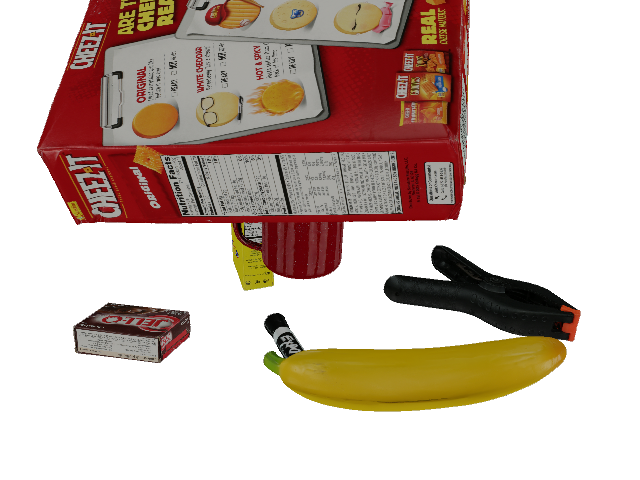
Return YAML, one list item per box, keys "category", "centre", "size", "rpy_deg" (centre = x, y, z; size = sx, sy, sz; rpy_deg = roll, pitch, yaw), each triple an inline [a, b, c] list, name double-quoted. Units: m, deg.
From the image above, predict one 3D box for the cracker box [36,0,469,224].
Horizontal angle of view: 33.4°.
- category: "cracker box"
  centre: [-0.026, -0.088, 0.590]
  size: [0.214, 0.164, 0.072]
  rpy_deg: [-1, -40, 10]

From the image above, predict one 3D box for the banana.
- category: "banana"
  centre: [0.060, 0.080, 0.671]
  size: [0.198, 0.037, 0.069]
  rpy_deg: [-1, 25, 2]

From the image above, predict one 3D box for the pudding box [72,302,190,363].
- category: "pudding box"
  centre: [-0.223, 0.109, 1.272]
  size: [0.114, 0.039, 0.090]
  rpy_deg: [3, 15, 16]

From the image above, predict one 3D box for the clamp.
- category: "clamp"
  centre: [0.154, 0.047, 0.979]
  size: [0.171, 0.039, 0.120]
  rpy_deg: [18, 30, 16]

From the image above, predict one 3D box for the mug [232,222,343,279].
- category: "mug"
  centre: [-0.030, -0.014, 1.072]
  size: [0.117, 0.081, 0.093]
  rpy_deg: [1, 27, -2]

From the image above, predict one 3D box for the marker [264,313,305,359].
- category: "marker"
  centre: [-0.022, 0.089, 0.859]
  size: [0.020, 0.020, 0.121]
  rpy_deg: [0, 21, -19]

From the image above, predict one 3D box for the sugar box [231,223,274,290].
- category: "sugar box"
  centre: [-0.088, -0.037, 1.328]
  size: [0.048, 0.176, 0.093]
  rpy_deg: [-9, 24, -11]
